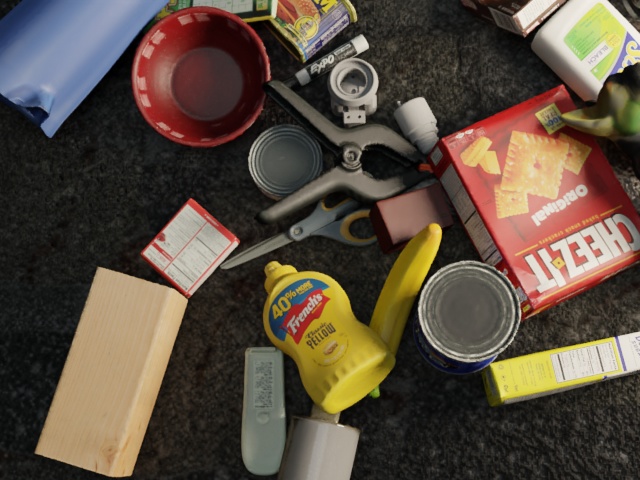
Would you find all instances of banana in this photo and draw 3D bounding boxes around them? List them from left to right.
[{"bbox_3d":[0.087,0.073,1.162,0.037,0.070,0.198,16,95,-22],"label":"banana"}]

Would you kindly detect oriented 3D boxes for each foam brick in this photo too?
[{"bbox_3d":[0.101,-0.023,1.188,0.078,0.051,0.053,-18,80,-13],"label":"foam brick"}]

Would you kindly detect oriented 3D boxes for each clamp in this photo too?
[{"bbox_3d":[0.025,-0.099,1.197,0.209,0.036,0.164,-1,81,-14],"label":"clamp"}]

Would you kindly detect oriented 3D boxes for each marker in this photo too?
[{"bbox_3d":[0.001,-0.204,1.259,0.121,0.020,0.020,-31,78,-3],"label":"marker"}]

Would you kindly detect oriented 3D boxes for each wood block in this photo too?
[{"bbox_3d":[-0.223,0.145,1.163,0.091,0.090,0.206,15,80,7],"label":"wood block"}]

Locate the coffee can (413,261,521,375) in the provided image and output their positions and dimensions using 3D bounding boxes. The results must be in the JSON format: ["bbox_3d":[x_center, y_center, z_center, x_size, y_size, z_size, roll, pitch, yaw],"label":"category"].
[{"bbox_3d":[0.151,0.085,1.125,0.103,0.140,0.103,-1,78,3],"label":"coffee can"}]

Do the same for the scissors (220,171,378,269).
[{"bbox_3d":[-0.008,0.001,1.217,0.201,0.016,0.096,-40,78,-5],"label":"scissors"}]

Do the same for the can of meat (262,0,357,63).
[{"bbox_3d":[-0.021,-0.272,1.256,0.084,0.057,0.102,-41,78,-3],"label":"can of meat"}]

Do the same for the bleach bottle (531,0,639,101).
[{"bbox_3d":[0.361,-0.170,1.207,0.102,0.068,0.251,-44,81,-6],"label":"bleach bottle"}]

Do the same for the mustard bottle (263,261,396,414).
[{"bbox_3d":[-0.007,0.090,1.155,0.096,0.058,0.192,-39,53,1],"label":"mustard bottle"}]

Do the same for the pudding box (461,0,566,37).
[{"bbox_3d":[0.225,-0.287,1.224,0.090,0.039,0.114,-42,42,-5],"label":"pudding box"}]

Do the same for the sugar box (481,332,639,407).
[{"bbox_3d":[0.265,0.135,1.131,0.176,0.093,0.048,-15,78,0],"label":"sugar box"}]

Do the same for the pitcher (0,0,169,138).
[{"bbox_3d":[-0.285,-0.250,1.230,0.149,0.145,0.243,43,85,2],"label":"pitcher"}]

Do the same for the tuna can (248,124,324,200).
[{"bbox_3d":[-0.038,-0.087,1.229,0.086,0.034,0.086,-1,78,4],"label":"tuna can"}]

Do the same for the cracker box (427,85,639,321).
[{"bbox_3d":[0.241,-0.042,1.169,0.164,0.072,0.214,-24,77,-13],"label":"cracker box"}]

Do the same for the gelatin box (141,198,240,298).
[{"bbox_3d":[-0.148,0.010,1.217,0.073,0.030,0.089,40,85,9],"label":"gelatin box"}]

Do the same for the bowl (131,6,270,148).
[{"bbox_3d":[-0.135,-0.185,1.237,0.162,0.055,0.162,0,89,4],"label":"bowl"}]

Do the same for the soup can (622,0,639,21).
[{"bbox_3d":[0.405,-0.302,1.229,0.102,0.068,0.068,-22,77,-2],"label":"soup can"}]
